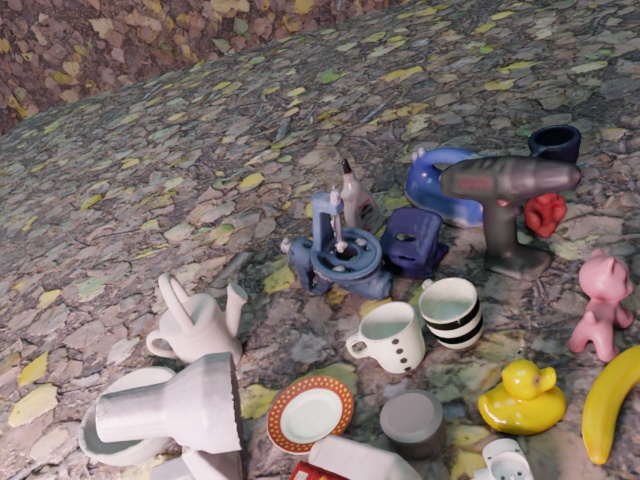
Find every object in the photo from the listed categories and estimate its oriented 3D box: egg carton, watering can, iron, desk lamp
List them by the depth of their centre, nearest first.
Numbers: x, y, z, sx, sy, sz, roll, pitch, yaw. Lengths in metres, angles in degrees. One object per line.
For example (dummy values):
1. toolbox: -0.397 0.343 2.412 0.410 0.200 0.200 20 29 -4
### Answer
1. egg carton: 0.041 0.295 0.674 0.149 0.069 0.107 3 41 33
2. desk lamp: -0.169 0.252 0.723 0.203 0.214 0.117 -20 33 2
3. watering can: -0.202 0.129 0.938 0.173 0.194 0.100 -37 36 -21
4. iron: 0.245 -0.119 1.087 0.119 0.142 0.257 -41 37 -26

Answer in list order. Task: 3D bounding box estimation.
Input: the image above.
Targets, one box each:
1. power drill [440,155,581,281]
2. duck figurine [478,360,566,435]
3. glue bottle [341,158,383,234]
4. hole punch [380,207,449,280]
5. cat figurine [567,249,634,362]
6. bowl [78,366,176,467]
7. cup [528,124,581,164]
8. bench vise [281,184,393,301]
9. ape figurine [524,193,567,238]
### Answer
1. power drill: 0.296 -0.042 0.883 0.228 0.209 0.076 18 50 45
2. duck figurine: 0.244 0.184 0.701 0.104 0.086 0.077 -15 34 11
3. glue bottle: 0.070 -0.080 1.101 0.037 0.173 0.078 13 46 41
4. hole punch: 0.160 0.004 1.003 0.108 0.091 0.101 11 45 40
5. cat figurine: 0.371 0.075 0.756 0.067 0.118 0.128 9 44 38
6. bowl: -0.272 0.279 0.873 0.167 0.075 0.167 -15 33 10
7. cup: 0.430 -0.147 1.062 0.118 0.095 0.091 -37 36 -22
8. bench vise: 0.005 0.011 0.964 0.206 0.220 0.121 -5 36 24
9. ape figurine: 0.379 -0.063 0.974 0.077 0.092 0.076 -19 33 5
